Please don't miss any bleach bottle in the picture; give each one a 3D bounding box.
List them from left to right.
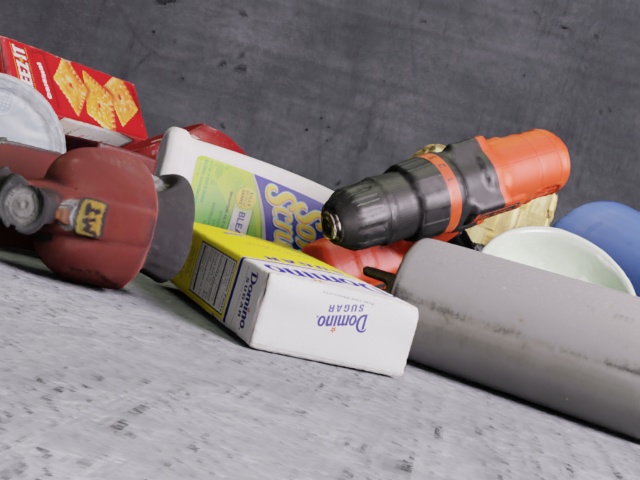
[{"bbox_3d":[-0.012,-0.007,0.844,0.250,0.102,0.068,15,-7,-14],"label":"bleach bottle"}]

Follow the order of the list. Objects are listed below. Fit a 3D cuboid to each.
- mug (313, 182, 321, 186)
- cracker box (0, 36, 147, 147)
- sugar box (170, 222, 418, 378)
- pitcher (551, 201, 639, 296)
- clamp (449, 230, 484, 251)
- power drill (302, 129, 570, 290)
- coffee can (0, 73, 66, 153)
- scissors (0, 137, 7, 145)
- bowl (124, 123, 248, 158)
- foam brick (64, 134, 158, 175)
[{"bbox_3d":[-0.053,-0.010,0.990,0.081,0.093,0.117,9,-26,-24],"label":"mug"},{"bbox_3d":[-0.287,-0.111,0.992,0.164,0.072,0.213,-19,-11,19],"label":"cracker box"},{"bbox_3d":[-0.024,0.029,0.620,0.093,0.048,0.176,14,1,-25],"label":"sugar box"},{"bbox_3d":[0.282,0.053,0.797,0.144,0.149,0.243,0,15,-25],"label":"pitcher"},{"bbox_3d":[0.173,0.022,1.097,0.164,0.036,0.210,7,-24,-8],"label":"clamp"},{"bbox_3d":[0.056,-0.008,0.731,0.184,0.057,0.188,-15,-11,-27],"label":"power drill"},{"bbox_3d":[-0.243,-0.067,0.745,0.102,0.103,0.140,14,2,-27],"label":"coffee can"},{"bbox_3d":[-0.279,-0.050,0.584,0.202,0.016,0.096,-1,3,30],"label":"scissors"},{"bbox_3d":[-0.135,-0.061,0.929,0.162,0.055,0.162,-18,11,3],"label":"bowl"},{"bbox_3d":[-0.159,-0.031,0.760,0.051,0.078,0.053,11,5,-45],"label":"foam brick"}]
